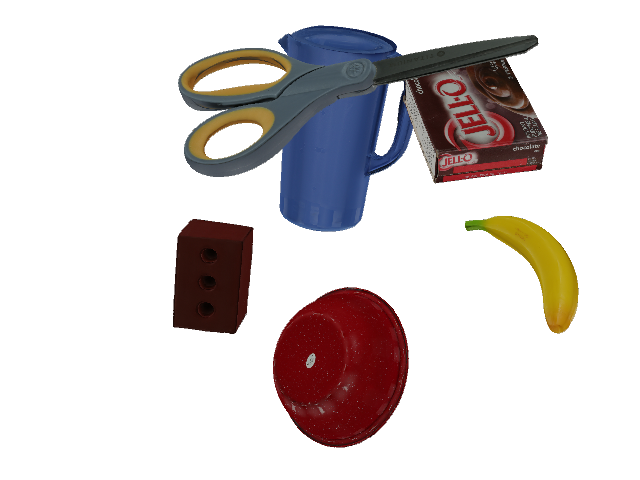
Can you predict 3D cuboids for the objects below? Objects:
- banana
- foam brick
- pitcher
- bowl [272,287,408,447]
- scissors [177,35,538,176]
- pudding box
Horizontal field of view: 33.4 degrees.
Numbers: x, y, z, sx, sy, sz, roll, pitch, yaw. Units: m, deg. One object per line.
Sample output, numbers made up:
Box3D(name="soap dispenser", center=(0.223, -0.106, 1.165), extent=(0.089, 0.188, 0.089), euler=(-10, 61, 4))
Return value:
Box3D(name="banana", center=(0.224, 0.025, 1.112), extent=(0.069, 0.037, 0.198), euler=(-31, 38, -2))
Box3D(name="foam brick", center=(-0.085, 0.028, 0.853), extent=(0.053, 0.078, 0.051), euler=(6, 14, 6))
Box3D(name="pitcher", center=(0.023, -0.136, 1.326), extent=(0.144, 0.243, 0.149), euler=(-3, 25, -22))
Box3D(name="bowl", center=(0.006, 0.121, 1.052), extent=(0.162, 0.162, 0.055), euler=(0, -13, 40))
Box3D(name="scissors", center=(0.009, -0.073, 0.573), extent=(0.202, 0.096, 0.016), euler=(4, -33, 23))
Box3D(name="pudding box", center=(0.122, -0.099, 0.865), extent=(0.090, 0.039, 0.113), euler=(-7, 43, -8))
